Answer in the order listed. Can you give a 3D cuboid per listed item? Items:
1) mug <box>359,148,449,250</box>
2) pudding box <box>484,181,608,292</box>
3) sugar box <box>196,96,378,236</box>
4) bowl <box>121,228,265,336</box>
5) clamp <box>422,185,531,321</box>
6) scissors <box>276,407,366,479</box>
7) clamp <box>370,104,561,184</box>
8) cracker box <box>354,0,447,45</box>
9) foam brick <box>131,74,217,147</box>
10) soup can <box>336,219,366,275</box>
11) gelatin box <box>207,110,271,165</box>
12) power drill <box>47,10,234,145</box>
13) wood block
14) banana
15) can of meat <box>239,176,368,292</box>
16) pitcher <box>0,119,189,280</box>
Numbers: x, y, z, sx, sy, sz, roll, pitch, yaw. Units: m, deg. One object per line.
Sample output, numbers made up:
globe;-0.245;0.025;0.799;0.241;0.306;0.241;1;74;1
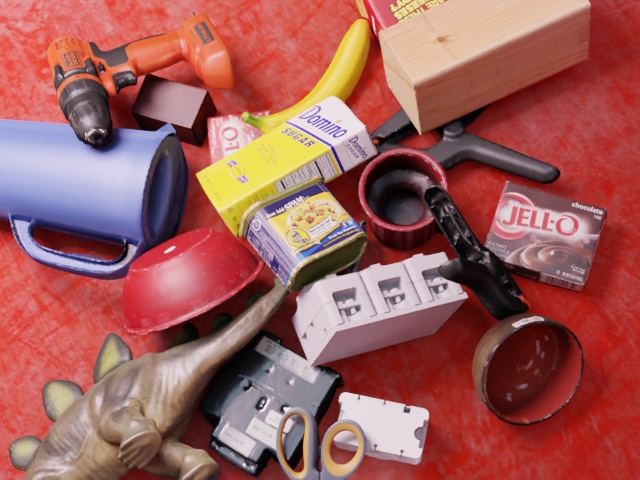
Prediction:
mug;0.100;-0.035;1.133;0.117;0.081;0.093;22;74;12
pudding box;0.237;-0.003;1.131;0.113;0.039;0.090;18;73;12
sugar box;-0.036;-0.081;1.129;0.176;0.048;0.093;-33;37;-3
bowl;-0.139;0.033;1.079;0.162;0.162;0.055;-26;104;-4
clamp;0.156;0.020;1.070;0.039;0.171;0.120;-24;50;24
scissors;0.007;0.258;1.036;0.096;0.016;0.202;-10;94;3
clamp;0.152;-0.128;1.185;0.210;0.036;0.164;-4;61;7
cracker box;0.111;-0.326;1.242;0.164;0.072;0.214;-25;71;-3
foam brick;-0.166;-0.148;1.216;0.078;0.051;0.053;18;74;12
soup can;-0.007;0.001;1.139;0.102;0.068;0.068;13;72;11
gelatin box;-0.087;-0.098;1.201;0.073;0.030;0.089;-7;70;3
power drill;-0.192;-0.177;1.150;0.187;0.057;0.184;-15;44;-14
wood block;0.179;-0.211;1.157;0.206;0.090;0.091;-24;55;-4
banana;0.000;-0.168;1.200;0.037;0.069;0.197;22;57;44
can of meat;-0.014;-0.005;1.061;0.101;0.057;0.084;-26;62;-29
pitcher;-0.276;-0.057;1.155;0.243;0.149;0.145;8;112;12
